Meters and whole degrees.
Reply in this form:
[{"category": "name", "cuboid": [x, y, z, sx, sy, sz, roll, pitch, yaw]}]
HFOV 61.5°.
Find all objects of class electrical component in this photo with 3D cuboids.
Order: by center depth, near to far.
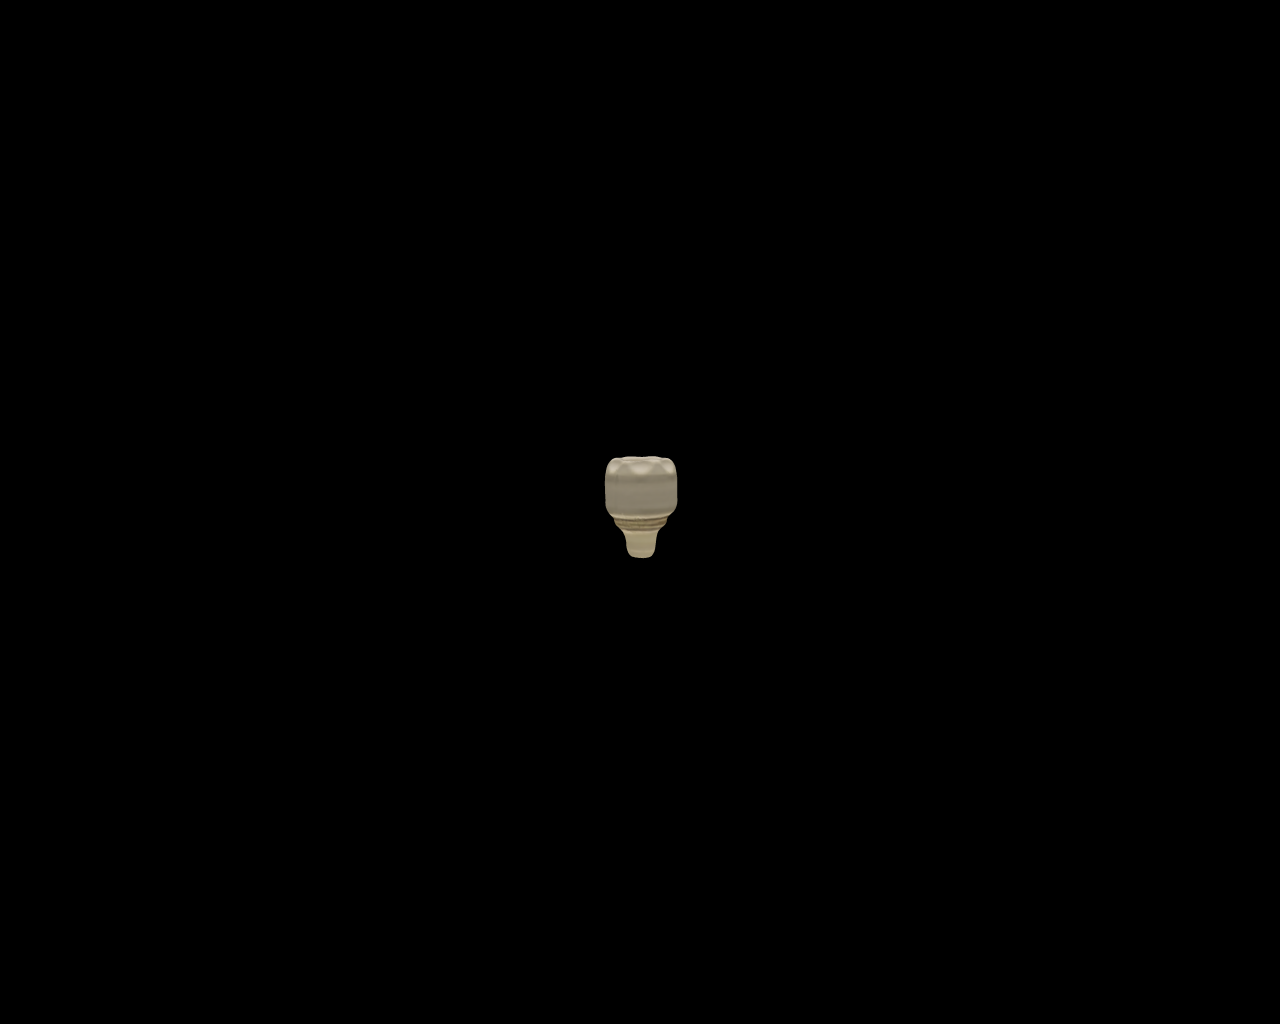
[{"category": "electrical component", "cuboid": [0.001, -0.003, 0.650, 0.043, 0.062, 0.043, 0, 7, 0]}]
